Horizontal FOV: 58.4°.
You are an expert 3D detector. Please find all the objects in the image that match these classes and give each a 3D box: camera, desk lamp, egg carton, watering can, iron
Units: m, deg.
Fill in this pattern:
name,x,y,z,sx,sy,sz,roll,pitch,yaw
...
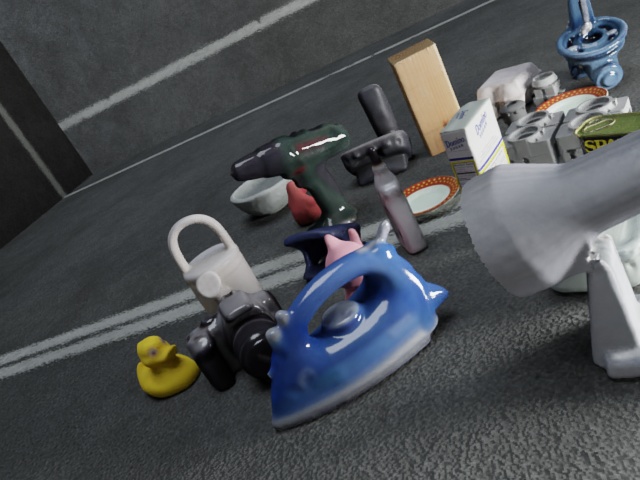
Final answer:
name,x,y,z,sx,sy,sz,roll,pitch,yaw
camera,-0.107,0.137,0.787,0.143,0.101,0.136,-33,24,-10
desk lamp,0.253,0.011,0.506,0.202,0.214,0.118,-13,28,32
egg carton,0.397,-0.314,1.201,0.107,0.069,0.150,-3,34,45
watering can,-0.166,0.048,0.919,0.101,0.194,0.172,-36,25,-18
iron,0.020,0.096,0.679,0.259,0.142,0.118,-36,24,-17

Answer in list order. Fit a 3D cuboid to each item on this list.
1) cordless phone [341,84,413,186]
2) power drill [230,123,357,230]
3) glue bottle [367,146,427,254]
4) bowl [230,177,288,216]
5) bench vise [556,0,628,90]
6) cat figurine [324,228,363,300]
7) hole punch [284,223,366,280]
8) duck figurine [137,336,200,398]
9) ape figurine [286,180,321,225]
name,x,y,z,sx,sy,sz,roll,pitch,yaw
cordless phone,0.100,-0.221,1.189,0.147,0.185,0.094,-22,24,15
power drill,-0.025,-0.104,1.056,0.230,0.209,0.075,-36,25,-17
glue bottle,0.111,-0.065,0.870,0.037,0.173,0.078,-28,23,1
bowl,-0.120,-0.105,1.334,0.167,0.075,0.167,-23,24,11
bench vise,0.490,-0.405,1.092,0.121,0.220,0.207,-28,23,2
cat figurine,0.046,0.031,0.814,0.067,0.118,0.128,-18,25,22
hole punch,0.009,0.003,0.947,0.108,0.091,0.101,-11,29,35
duck figurine,-0.243,0.183,0.862,0.104,0.086,0.077,-13,28,32
ape figurine,-0.037,-0.083,1.175,0.077,0.092,0.076,-4,33,44
